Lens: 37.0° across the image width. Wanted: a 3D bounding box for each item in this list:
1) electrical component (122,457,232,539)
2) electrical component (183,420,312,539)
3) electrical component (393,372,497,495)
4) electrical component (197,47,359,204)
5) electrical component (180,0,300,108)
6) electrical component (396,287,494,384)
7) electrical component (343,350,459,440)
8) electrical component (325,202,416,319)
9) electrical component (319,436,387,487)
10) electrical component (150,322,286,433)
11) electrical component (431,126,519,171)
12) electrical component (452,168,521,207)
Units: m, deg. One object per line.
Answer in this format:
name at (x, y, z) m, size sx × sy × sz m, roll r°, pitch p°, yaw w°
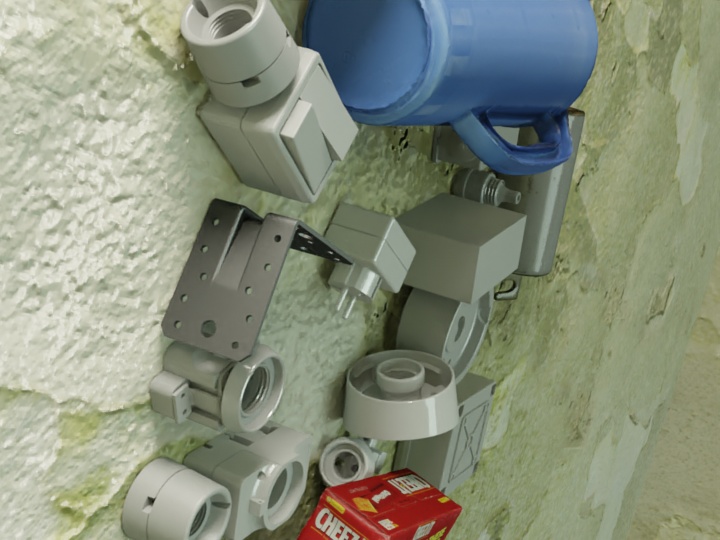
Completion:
electrical component at (-0.114, 0.152, 0.679) m, size 0.055 × 0.047 × 0.055 m, roll -43°, pitch 142°, yaw -47°
electrical component at (-0.075, 0.144, 0.746) m, size 0.089 × 0.056 × 0.050 m, roll -23°, pitch 126°, yaw -59°
electrical component at (0.087, 0.164, 1.092) m, size 0.109 × 0.056 × 0.108 m, roll -16°, pitch 120°, yaw -61°
electrical component at (-0.044, -0.086, 0.654) m, size 0.061 × 0.061 × 0.096 m, roll -63°, pitch 154°, yaw -19°
electrical component at (-0.067, -0.125, 0.591) m, size 0.055 × 0.055 × 0.047 m, roll -62°, pitch 149°, yaw -22°
electrical component at (0.071, 0.047, 0.976) m, size 0.108 × 0.060 × 0.108 m, roll -47°, pitch 147°, yaw -42°
electrical component at (0.034, 0.110, 0.904) m, size 0.099 × 0.099 × 0.064 m, roll -36°, pitch 131°, yaw -52°
electrical component at (0.000, 0.000, 0.817) m, size 0.076 × 0.047 × 0.065 m, roll -66°, pitch 154°, yaw -14°
electrical component at (-0.007, 0.167, 0.914) m, size 0.055 × 0.048 × 0.066 m, roll 46°, pitch 64°, yaw -70°
electrical component at (-0.084, 0.069, 0.675) m, size 0.078 × 0.057 × 0.058 m, roll -43°, pitch 142°, yaw -47°
electrical component at (0.107, -0.141, 0.946) m, size 0.100 × 0.048 × 0.099 m, roll -34°, pitch 136°, yaw -53°
electrical component at (0.119, -0.074, 0.997) m, size 0.035 × 0.061 × 0.035 m, roll -42°, pitch 141°, yaw -48°
